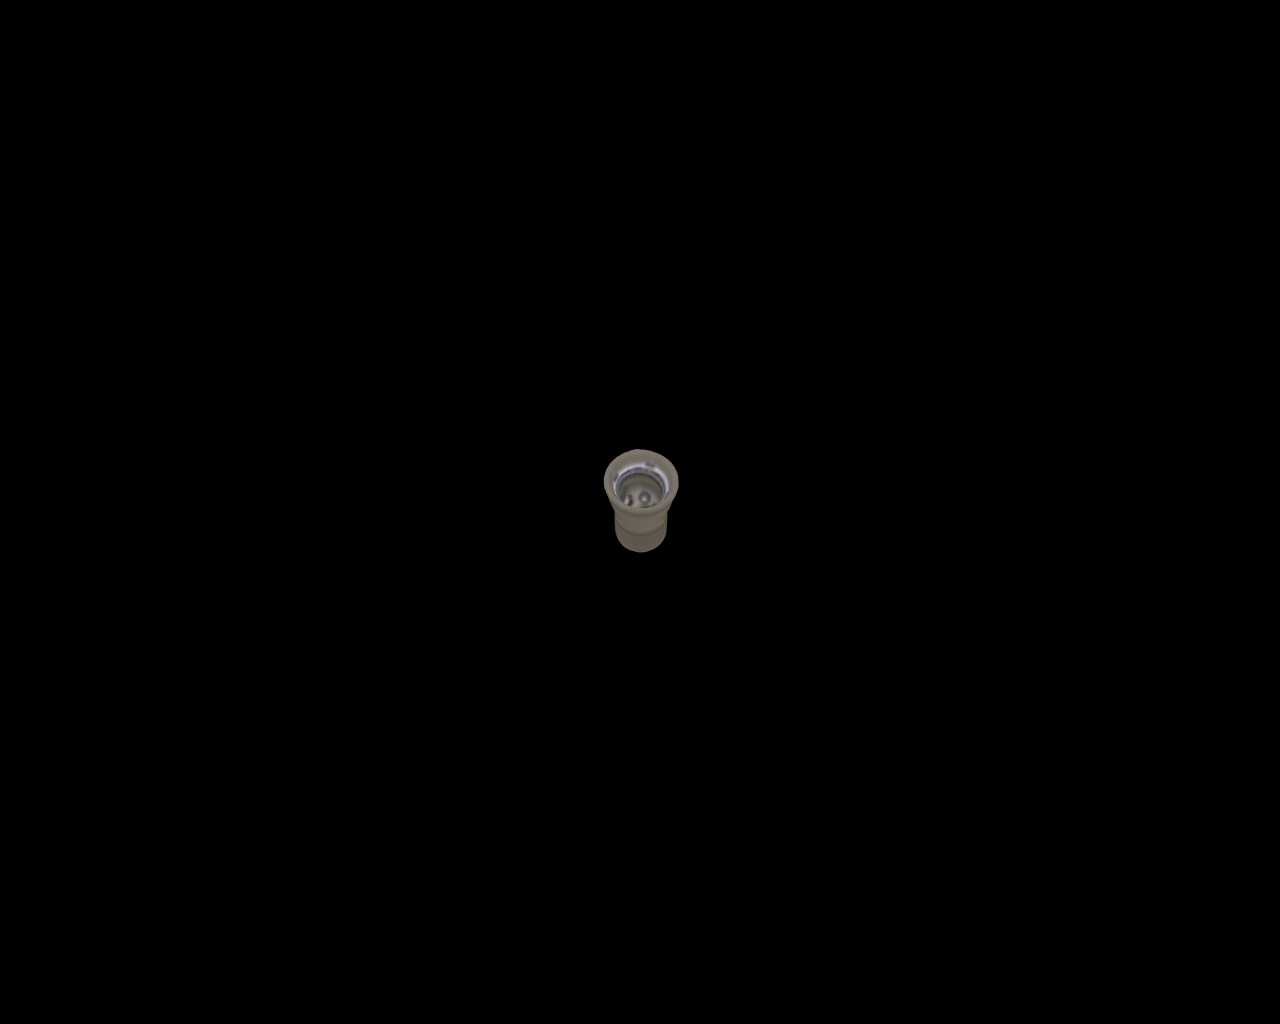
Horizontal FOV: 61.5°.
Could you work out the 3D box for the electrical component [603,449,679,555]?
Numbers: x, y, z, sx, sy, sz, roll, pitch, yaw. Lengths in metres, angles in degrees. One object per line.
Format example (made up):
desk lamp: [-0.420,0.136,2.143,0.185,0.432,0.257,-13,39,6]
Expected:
electrical component: [0.001,-0.003,0.650,0.044,0.044,0.065,0,-31,0]
